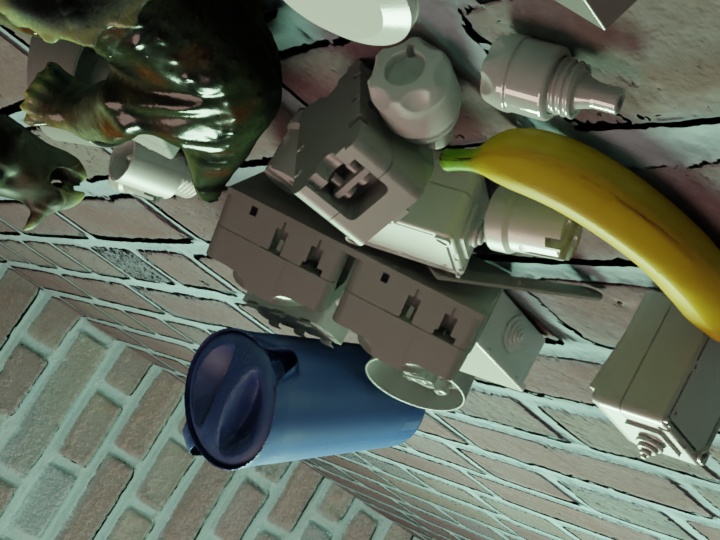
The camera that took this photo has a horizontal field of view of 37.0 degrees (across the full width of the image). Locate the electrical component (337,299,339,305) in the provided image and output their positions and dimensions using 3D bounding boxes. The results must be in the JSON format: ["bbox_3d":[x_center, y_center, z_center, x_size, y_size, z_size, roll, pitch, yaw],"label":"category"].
[{"bbox_3d":[0.031,0.033,0.918,0.089,0.050,0.056,38,163,-26],"label":"electrical component"}]

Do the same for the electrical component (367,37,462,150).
[{"bbox_3d":[0.032,-0.085,0.550,0.043,0.043,0.062,22,164,29],"label":"electrical component"}]

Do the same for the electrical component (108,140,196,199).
[{"bbox_3d":[-0.172,-0.085,0.936,0.081,0.043,0.043,20,175,-38],"label":"electrical component"}]

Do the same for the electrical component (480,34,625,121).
[{"bbox_3d":[0.086,-0.082,0.474,0.061,0.035,0.035,21,162,25],"label":"electrical component"}]

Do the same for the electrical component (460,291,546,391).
[{"bbox_3d":[0.088,0.045,0.852,0.100,0.048,0.100,16,159,45],"label":"electrical component"}]

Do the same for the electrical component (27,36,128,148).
[{"bbox_3d":[-0.180,-0.131,0.716,0.064,0.099,0.099,17,161,24],"label":"electrical component"}]

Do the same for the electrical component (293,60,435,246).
[{"bbox_3d":[0.003,-0.062,0.584,0.056,0.089,0.050,38,119,-25],"label":"electrical component"}]

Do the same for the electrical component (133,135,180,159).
[{"bbox_3d":[-0.156,-0.115,0.809,0.066,0.047,0.076,28,165,13],"label":"electrical component"}]

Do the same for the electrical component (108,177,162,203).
[{"bbox_3d":[-0.208,-0.087,1.016,0.046,0.040,0.040,22,164,10],"label":"electrical component"}]

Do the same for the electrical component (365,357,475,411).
[{"bbox_3d":[0.061,0.093,1.026,0.099,0.064,0.099,29,165,9],"label":"electrical component"}]

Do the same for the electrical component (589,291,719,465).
[{"bbox_3d":[0.184,0.069,0.649,0.061,0.096,0.062,15,158,48],"label":"electrical component"}]

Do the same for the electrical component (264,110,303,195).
[{"bbox_3d":[-0.036,-0.075,0.707,0.040,0.046,0.040,29,165,9],"label":"electrical component"}]

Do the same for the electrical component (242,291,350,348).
[{"bbox_3d":[-0.053,0.027,1.036,0.121,0.063,0.079,15,159,46],"label":"electrical component"}]

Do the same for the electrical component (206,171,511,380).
[{"bbox_3d":[0.000,0.000,0.746,0.186,0.060,0.105,27,-160,9],"label":"electrical component"}]

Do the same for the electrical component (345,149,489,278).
[{"bbox_3d":[0.039,-0.042,0.655,0.096,0.061,0.061,18,163,18],"label":"electrical component"}]

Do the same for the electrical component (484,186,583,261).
[{"bbox_3d":[0.100,-0.026,0.618,0.046,0.040,0.040,15,159,30],"label":"electrical component"}]

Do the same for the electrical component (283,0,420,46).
[{"bbox_3d":[-0.004,-0.135,0.444,0.080,0.051,0.080,29,165,9],"label":"electrical component"}]
